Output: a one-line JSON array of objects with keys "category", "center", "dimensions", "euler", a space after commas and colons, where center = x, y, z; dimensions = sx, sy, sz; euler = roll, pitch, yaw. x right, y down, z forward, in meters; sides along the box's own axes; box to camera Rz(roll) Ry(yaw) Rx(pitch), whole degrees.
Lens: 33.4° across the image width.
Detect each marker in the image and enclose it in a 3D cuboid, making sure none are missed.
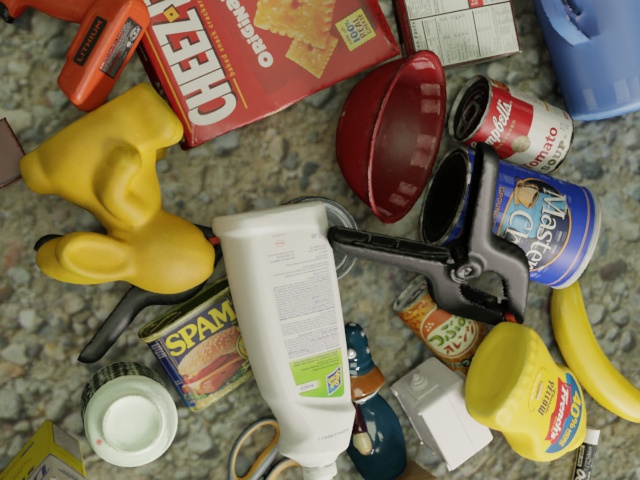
[{"category": "marker", "center": [0.265, 0.251, 1.091], "dimensions": [0.020, 0.020, 0.121], "euler": [11, 90, -14]}]

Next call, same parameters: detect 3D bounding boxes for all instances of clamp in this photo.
[{"category": "clamp", "center": [0.132, 0.009, 0.945], "dimensions": [0.165, 0.036, 0.209], "euler": [-35, 126, 25]}, {"category": "clamp", "center": [-0.168, 0.021, 0.962], "dimensions": [0.171, 0.039, 0.120], "euler": [-30, 92, -18]}]

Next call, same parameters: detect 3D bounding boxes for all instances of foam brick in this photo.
[{"category": "foam brick", "center": [-0.293, -0.064, 0.920], "dimensions": [0.078, 0.053, 0.051], "euler": [-29, 99, -12]}]

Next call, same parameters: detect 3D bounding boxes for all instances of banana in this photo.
[{"category": "banana", "center": [0.281, 0.115, 1.079], "dimensions": [0.069, 0.037, 0.198], "euler": [-29, 99, -10]}]

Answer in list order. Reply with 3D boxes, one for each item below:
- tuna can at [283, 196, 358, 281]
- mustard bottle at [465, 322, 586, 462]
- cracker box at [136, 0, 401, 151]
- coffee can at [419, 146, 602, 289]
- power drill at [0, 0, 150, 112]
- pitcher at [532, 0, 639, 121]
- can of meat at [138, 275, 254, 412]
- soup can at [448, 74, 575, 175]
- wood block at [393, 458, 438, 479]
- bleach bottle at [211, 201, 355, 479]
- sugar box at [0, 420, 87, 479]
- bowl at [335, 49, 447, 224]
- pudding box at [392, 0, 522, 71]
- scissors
[{"category": "tuna can", "center": [-0.007, 0.001, 1.004], "dimensions": [0.086, 0.034, 0.086], "euler": [-1, 92, -14]}, {"category": "mustard bottle", "center": [0.209, 0.159, 1.023], "dimensions": [0.191, 0.058, 0.096], "euler": [42, 65, -45]}, {"category": "cracker box", "center": [-0.058, -0.198, 0.963], "dimensions": [0.213, 0.072, 0.164], "euler": [-26, 97, -11]}, {"category": "coffee can", "center": [0.179, -0.021, 1.014], "dimensions": [0.140, 0.103, 0.103], "euler": [16, 88, -14]}, {"category": "power drill", "center": [-0.252, -0.184, 0.892], "dimensions": [0.188, 0.057, 0.184], "euler": [31, 94, 10]}, {"category": "pitcher", "center": [0.256, -0.239, 1.010], "dimensions": [0.149, 0.145, 0.243], "euler": [-17, 99, -5]}, {"category": "can of meat", "center": [-0.101, 0.094, 0.973], "dimensions": [0.102, 0.057, 0.084], "euler": [-32, 102, -11]}, {"category": "soup can", "center": [0.183, -0.109, 1.024], "dimensions": [0.102, 0.069, 0.068], "euler": [19, 88, -22]}, {"category": "wood block", "center": [0.112, 0.325, 1.018], "dimensions": [0.090, 0.091, 0.206], "euler": [-32, 99, -11]}, {"category": "bleach bottle", "center": [-0.025, 0.096, 0.941], "dimensions": [0.102, 0.068, 0.251], "euler": [-11, 94, -31]}, {"category": "sugar box", "center": [-0.238, 0.215, 0.881], "dimensions": [0.048, 0.176, 0.093], "euler": [40, 83, -13]}, {"category": "bowl", "center": [0.059, -0.099, 0.978], "dimensions": [0.055, 0.162, 0.162], "euler": [17, 88, 25]}, {"category": "pudding box", "center": [0.130, -0.211, 1.028], "dimensions": [0.113, 0.039, 0.090], "euler": [-13, 96, -11]}, {"category": "scissors", "center": [-0.076, 0.265, 1.007], "dimensions": [0.096, 0.016, 0.202], "euler": [28, 86, -13]}]
